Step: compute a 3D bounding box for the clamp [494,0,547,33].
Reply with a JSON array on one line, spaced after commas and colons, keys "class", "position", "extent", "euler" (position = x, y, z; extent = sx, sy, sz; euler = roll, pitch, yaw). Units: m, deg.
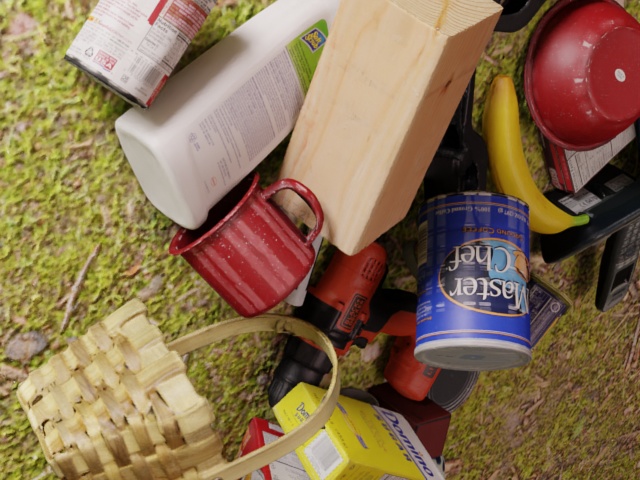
[{"class": "clamp", "position": [0.202, -0.241, 0.996], "extent": [0.171, 0.039, 0.120], "euler": [-43, 130, -12]}]

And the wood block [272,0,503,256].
[{"class": "wood block", "position": [0.047, -0.102, 0.822], "extent": [0.090, 0.090, 0.206], "euler": [-35, 155, -48]}]

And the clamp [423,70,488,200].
[{"class": "clamp", "position": [0.115, -0.074, 0.995], "extent": [0.164, 0.036, 0.210], "euler": [-53, 145, -27]}]

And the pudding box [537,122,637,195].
[{"class": "pudding box", "position": [0.288, -0.117, 1.146], "extent": [0.113, 0.039, 0.090], "euler": [-40, 134, -16]}]

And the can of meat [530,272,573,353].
[{"class": "can of meat", "position": [0.228, 0.090, 1.175], "extent": [0.084, 0.057, 0.102], "euler": [-51, 166, -4]}]

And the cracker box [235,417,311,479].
[{"class": "cracker box", "position": [-0.051, 0.275, 0.931], "extent": [0.072, 0.214, 0.164], "euler": [21, 100, -12]}]

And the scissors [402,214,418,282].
[{"class": "scissors", "position": [0.144, 0.042, 1.068], "extent": [0.201, 0.016, 0.096], "euler": [36, 45, -41]}]

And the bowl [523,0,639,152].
[{"class": "bowl", "position": [0.282, -0.166, 1.065], "extent": [0.161, 0.055, 0.162], "euler": [-5, 102, -28]}]

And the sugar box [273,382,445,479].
[{"class": "sugar box", "position": [0.041, 0.191, 0.982], "extent": [0.048, 0.093, 0.176], "euler": [-46, 143, 17]}]

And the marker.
[{"class": "marker", "position": [-0.006, 0.001, 0.955], "extent": [0.020, 0.020, 0.121], "euler": [5, 109, -44]}]

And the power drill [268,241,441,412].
[{"class": "power drill", "position": [0.047, 0.100, 1.033], "extent": [0.187, 0.057, 0.184], "euler": [25, 95, -47]}]

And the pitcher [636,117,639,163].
[{"class": "pitcher", "position": [0.432, -0.077, 1.219], "extent": [0.149, 0.145, 0.243], "euler": [-57, 147, -29]}]

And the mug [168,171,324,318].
[{"class": "mug", "position": [-0.049, 0.000, 0.834], "extent": [0.117, 0.093, 0.081], "euler": [-37, 108, 15]}]

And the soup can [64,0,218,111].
[{"class": "soup can", "position": [-0.120, -0.148, 0.730], "extent": [0.068, 0.069, 0.102], "euler": [33, 89, -47]}]

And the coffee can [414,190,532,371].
[{"class": "coffee can", "position": [0.137, 0.039, 0.957], "extent": [0.102, 0.103, 0.140], "euler": [24, 63, -47]}]

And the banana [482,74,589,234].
[{"class": "banana", "position": [0.202, -0.072, 1.074], "extent": [0.069, 0.037, 0.197], "euler": [-44, 120, -16]}]

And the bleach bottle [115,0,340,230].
[{"class": "bleach bottle", "position": [-0.037, -0.124, 0.827], "extent": [0.250, 0.068, 0.102], "euler": [-42, 140, -21]}]

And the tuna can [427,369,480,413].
[{"class": "tuna can", "position": [0.133, 0.146, 1.156], "extent": [0.086, 0.034, 0.086], "euler": [-21, 126, -33]}]

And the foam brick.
[{"class": "foam brick", "position": [0.088, 0.188, 1.107], "extent": [0.052, 0.078, 0.051], "euler": [-8, 119, -38]}]
